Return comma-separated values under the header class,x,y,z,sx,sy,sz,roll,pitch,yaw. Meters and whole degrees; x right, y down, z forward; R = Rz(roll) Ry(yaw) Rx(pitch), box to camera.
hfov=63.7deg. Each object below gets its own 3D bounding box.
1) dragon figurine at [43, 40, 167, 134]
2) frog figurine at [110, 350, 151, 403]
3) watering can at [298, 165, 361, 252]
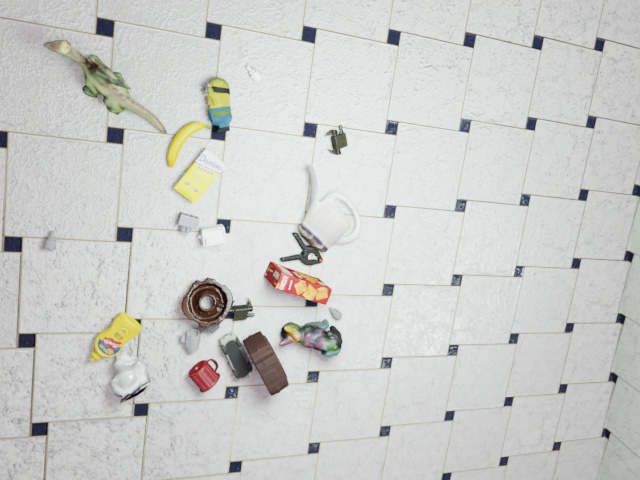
class,x,y,z,sx,sy,sz,roll,pitch,yaw
dragon figurine,-0.619,-0.456,1.540,0.407,0.244,0.122,34,86,-21
frog figurine,-0.678,0.472,1.815,0.137,0.121,0.161,-35,76,0
watering can,0.006,-0.096,1.916,0.225,0.105,0.343,-46,114,-4
